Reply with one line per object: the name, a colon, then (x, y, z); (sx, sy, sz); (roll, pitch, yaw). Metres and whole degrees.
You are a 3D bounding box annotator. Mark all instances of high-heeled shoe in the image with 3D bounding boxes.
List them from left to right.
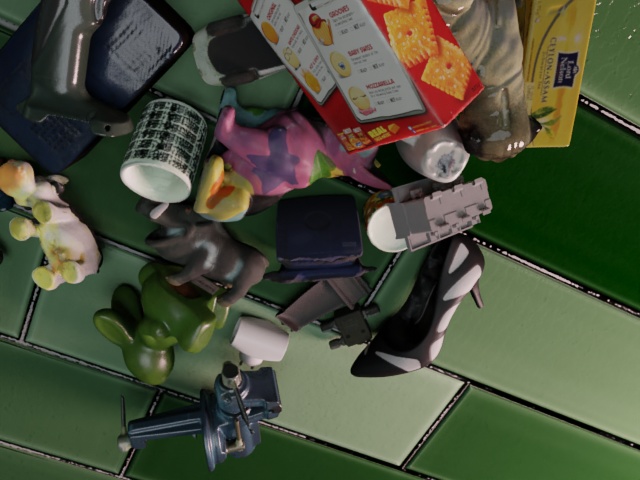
high-heeled shoe: (0.126, 0.095, 0.754); (0.249, 0.086, 0.145); (-33, 120, 3)

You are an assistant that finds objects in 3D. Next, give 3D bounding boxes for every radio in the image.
radio: (-0.267, -0.196, 0.606); (0.229, 0.073, 0.131); (-40, 110, 15)

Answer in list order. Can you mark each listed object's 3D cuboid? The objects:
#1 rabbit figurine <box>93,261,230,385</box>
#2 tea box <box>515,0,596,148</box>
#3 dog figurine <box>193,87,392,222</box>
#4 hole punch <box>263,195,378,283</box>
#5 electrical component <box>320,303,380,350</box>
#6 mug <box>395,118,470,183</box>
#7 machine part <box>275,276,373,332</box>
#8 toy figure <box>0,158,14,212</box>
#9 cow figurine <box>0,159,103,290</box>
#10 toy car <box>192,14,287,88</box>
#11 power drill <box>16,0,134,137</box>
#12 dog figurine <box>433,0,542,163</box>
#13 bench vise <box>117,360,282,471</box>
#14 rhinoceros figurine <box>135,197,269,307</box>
rabbit figurine: (-0.227, 0.126, 0.739); (0.159, 0.121, 0.170); (29, 109, -8)
tea box: (0.244, -0.198, 0.606); (0.068, 0.098, 0.169); (-3, 118, -1)
dog figurine: (-0.027, -0.088, 0.650); (0.219, 0.108, 0.191); (15, 114, -12)
hole punch: (-0.001, -0.002, 0.691); (0.142, 0.116, 0.092); (-2, 108, -1)
electrical component: (0.051, 0.130, 0.806); (0.094, 0.021, 0.063); (-22, 116, 8)
mug: (0.129, -0.117, 0.638); (0.109, 0.107, 0.080); (28, 111, -17)
machine part: (0.002, 0.085, 0.774); (0.139, 0.039, 0.084); (-32, 118, 12)
toy figure: (-0.430, -0.098, 0.657); (0.064, 0.058, 0.154); (-12, 118, 17)
cow figurine: (-0.337, -0.026, 0.687); (0.068, 0.098, 0.167); (-20, 97, 14)
toy car: (-0.044, -0.227, 0.607); (0.202, 0.056, 0.073); (-14, 110, 4)
power drill: (-0.217, -0.208, 0.518); (0.232, 0.086, 0.207); (9, 118, -5)
dog figurine: (0.138, -0.171, 0.537); (0.172, 0.121, 0.190); (-8, 92, -20)
bench vise: (-0.179, 0.266, 0.795); (0.241, 0.129, 0.223); (-7, 146, -11)
rhinoceros figurine: (-0.158, 0.006, 0.709); (0.190, 0.073, 0.112); (35, 112, -18)
